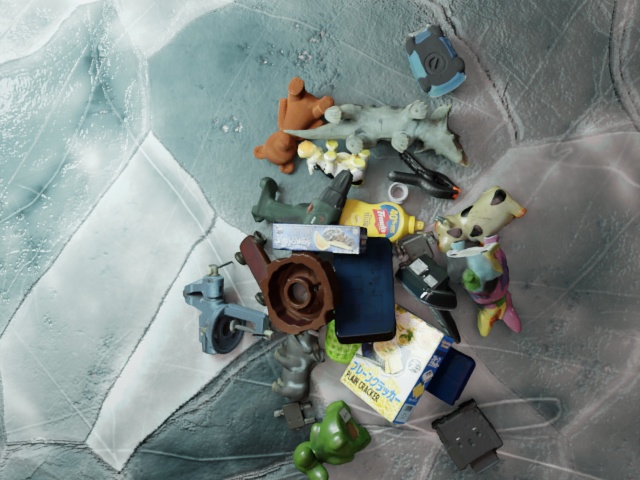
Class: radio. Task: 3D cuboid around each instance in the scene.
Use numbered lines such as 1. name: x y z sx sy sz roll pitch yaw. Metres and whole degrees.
1. radio: 0.097 0.106 1.171 0.131 0.073 0.229 -3 67 7

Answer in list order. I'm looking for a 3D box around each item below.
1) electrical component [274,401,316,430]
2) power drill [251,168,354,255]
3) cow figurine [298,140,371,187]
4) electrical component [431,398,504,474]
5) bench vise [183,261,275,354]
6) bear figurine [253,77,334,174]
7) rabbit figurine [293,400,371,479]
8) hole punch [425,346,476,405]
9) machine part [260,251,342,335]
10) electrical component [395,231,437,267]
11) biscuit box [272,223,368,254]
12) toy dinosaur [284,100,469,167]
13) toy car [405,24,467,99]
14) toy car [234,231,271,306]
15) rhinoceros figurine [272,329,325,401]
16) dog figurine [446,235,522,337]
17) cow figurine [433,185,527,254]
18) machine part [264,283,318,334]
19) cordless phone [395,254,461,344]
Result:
1. electrical component: -0.059 0.408 1.248 0.094 0.021 0.063 -16 82 8
2. power drill: -0.045 -0.081 1.251 0.207 0.086 0.232 21 96 17
3. cow figurine: 0.029 -0.179 1.263 0.167 0.098 0.068 14 52 6
4. electrical component: 0.324 0.428 1.160 0.115 0.058 0.134 -36 79 7
5. bench vise: -0.203 0.170 1.239 0.241 0.129 0.223 10 94 31
6. bear figurine: -0.068 -0.263 1.270 0.120 0.132 0.196 33 84 -8
7. rabbit figurine: 0.010 0.465 1.179 0.170 0.159 0.121 -42 89 19
8. hole punch: 0.269 0.286 1.171 0.116 0.092 0.142 26 92 15
9. machine part: -0.039 0.109 1.123 0.180 0.056 0.179 4 98 27
10. electrical component: 0.216 0.019 1.216 0.102 0.045 0.078 -20 101 14
11. biscuit box: -0.002 -0.003 1.158 0.203 0.063 0.059 2 90 19
12. toy dinosaur: 0.139 -0.254 1.215 0.405 0.192 0.131 10 102 18
13. toy car: 0.259 -0.405 1.237 0.109 0.103 0.161 -30 91 8
14. toy car: -0.133 0.067 1.253 0.089 0.053 0.202 -46 53 14
15. rhinoceros figurine: -0.046 0.275 1.235 0.112 0.073 0.190 11 86 13
16. dog figurine: 0.346 0.107 1.112 0.109 0.191 0.219 -16 100 25
17. cow figurine: 0.341 -0.041 1.194 0.195 0.085 0.127 -42 85 6
18. machine part: -0.052 0.137 1.216 0.079 0.079 0.243 51 121 11
19. cordless phone: 0.254 0.137 1.188 0.089 0.147 0.184 -34 121 -4
